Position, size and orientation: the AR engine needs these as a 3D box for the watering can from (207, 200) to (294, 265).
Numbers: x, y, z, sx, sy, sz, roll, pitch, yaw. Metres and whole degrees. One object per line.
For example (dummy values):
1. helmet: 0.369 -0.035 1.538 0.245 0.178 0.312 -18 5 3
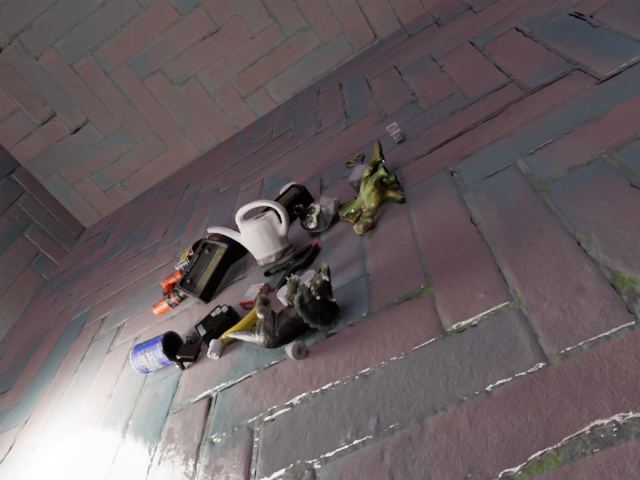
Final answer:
1. watering can: -0.231 -0.013 1.805 0.344 0.223 0.105 -21 10 33

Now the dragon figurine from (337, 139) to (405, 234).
1. dragon figurine: 0.144 -0.165 1.714 0.240 0.120 0.420 -36 31 20

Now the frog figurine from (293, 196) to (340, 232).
1. frog figurine: 0.005 -0.091 1.805 0.136 0.123 0.160 -27 -10 38
